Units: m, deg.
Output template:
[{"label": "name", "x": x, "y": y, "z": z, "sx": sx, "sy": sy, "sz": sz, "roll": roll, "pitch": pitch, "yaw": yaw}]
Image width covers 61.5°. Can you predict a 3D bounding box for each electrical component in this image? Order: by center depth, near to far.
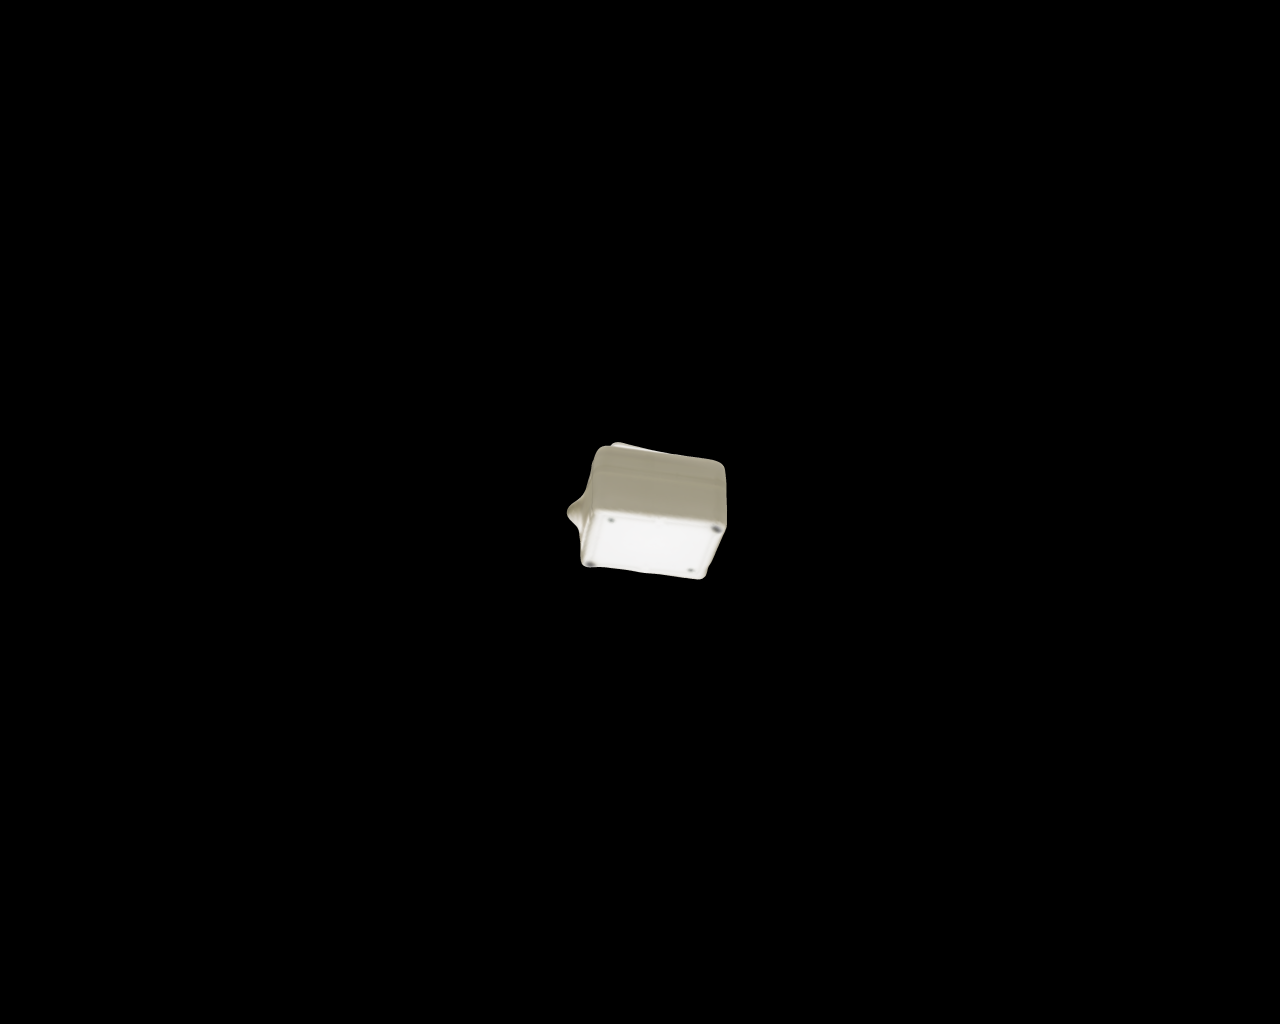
[{"label": "electrical component", "x": 0.001, "y": -0.003, "z": 0.650, "sx": 0.096, "sy": 0.061, "sz": 0.061, "roll": 7, "pitch": -39, "yaw": -9}]
